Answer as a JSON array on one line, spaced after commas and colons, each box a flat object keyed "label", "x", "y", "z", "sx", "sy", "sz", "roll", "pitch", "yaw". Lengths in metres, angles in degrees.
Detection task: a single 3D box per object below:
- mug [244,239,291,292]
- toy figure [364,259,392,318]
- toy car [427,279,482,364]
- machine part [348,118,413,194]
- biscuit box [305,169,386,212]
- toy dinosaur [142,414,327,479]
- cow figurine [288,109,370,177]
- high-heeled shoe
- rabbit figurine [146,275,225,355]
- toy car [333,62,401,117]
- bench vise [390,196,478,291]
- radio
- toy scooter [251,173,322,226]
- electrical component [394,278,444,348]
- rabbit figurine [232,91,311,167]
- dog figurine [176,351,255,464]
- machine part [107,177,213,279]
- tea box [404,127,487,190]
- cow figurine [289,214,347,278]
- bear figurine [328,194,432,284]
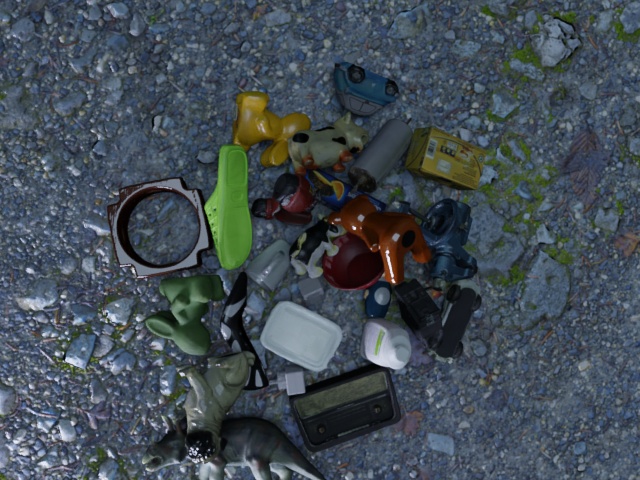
[{"label": "mug", "x": -0.103, "y": 0.047, "z": 1.178, "sx": 0.081, "sy": 0.109, "sz": 0.107, "roll": 37, "pitch": 72, "yaw": 3}, {"label": "toy figure", "x": 0.139, "y": 0.098, "z": 1.220, "sx": 0.064, "sy": 0.058, "sz": 0.154, "roll": 14, "pitch": 84, "yaw": -43}, {"label": "toy car", "x": 0.307, "y": 0.185, "z": 1.231, "sx": 0.073, "sy": 0.056, "sz": 0.201, "roll": 23, "pitch": 88, "yaw": -10}, {"label": "machine part", "x": 0.136, "y": -0.187, "z": 1.190, "sx": 0.079, "sy": 0.079, "sz": 0.243, "roll": 38, "pitch": 66, "yaw": -3}, {"label": "biscuit box", "x": 0.047, "y": -0.097, "z": 1.214, "sx": 0.203, "sy": 0.059, "sz": 0.063, "roll": 27, "pitch": 85, "yaw": -4}, {"label": "toy dinosaur", "x": -0.163, "y": 0.448, "z": 1.156, "sx": 0.405, "sy": 0.131, "sz": 0.192, "roll": 2, "pitch": 89, "yaw": -11}, {"label": "cow figurine", "x": 0.021, "y": -0.213, "z": 1.178, "sx": 0.195, "sy": 0.085, "sz": 0.127, "roll": -13, "pitch": 72, "yaw": -25}, {"label": "high-heeled shoe", "x": -0.152, "y": 0.204, "z": 1.179, "sx": 0.145, "sy": 0.086, "sz": 0.248, "roll": 17, "pitch": 91, "yaw": -7}, {"label": "rabbit figurine", "x": -0.287, "y": 0.163, "z": 1.146, "sx": 0.159, "sy": 0.121, "sz": 0.170, "roll": -6, "pitch": 86, "yaw": 2}, {"label": "toy car", "x": 0.095, "y": -0.333, "z": 1.214, "sx": 0.161, "sy": 0.109, "sz": 0.102, "roll": 20, "pitch": 109, "yaw": -15}, {"label": "bench vise", "x": 0.244, "y": -0.010, "z": 1.189, "sx": 0.240, "sy": 0.129, "sz": 0.223, "roll": 30, "pitch": 78, "yaw": -21}, {"label": "radio", "x": 0.056, "y": 0.369, "z": 1.192, "sx": 0.230, "sy": 0.073, "sz": 0.131, "roll": -17, "pitch": 89, "yaw": -5}, {"label": "toy scooter", "x": -0.055, "y": -0.078, "z": 1.166, "sx": 0.135, "sy": 0.184, "sz": 0.075, "roll": 19, "pitch": 62, "yaw": -27}, {"label": "electrical component", "x": 0.214, "y": 0.154, "z": 1.184, "sx": 0.058, "sy": 0.134, "sz": 0.114, "roll": -26, "pitch": 133, "yaw": -8}, {"label": "rabbit figurine", "x": -0.101, "y": -0.243, "z": 1.183, "sx": 0.173, "sy": 0.122, "sz": 0.162, "roll": 1, "pitch": 91, "yaw": -24}, {"label": "dog figurine", "x": -0.197, "y": 0.331, "z": 1.079, "sx": 0.172, "sy": 0.121, "sz": 0.190, "roll": -14, "pitch": 87, "yaw": -9}, {"label": "machine part", "x": -0.343, "y": -0.026, "z": 1.166, "sx": 0.201, "sy": 0.087, "sz": 0.201, "roll": -12, "pitch": 88, "yaw": -6}, {"label": "tea box", "x": 0.283, "y": -0.180, "z": 1.205, "sx": 0.169, "sy": 0.068, "sz": 0.098, "roll": 18, "pitch": 87, "yaw": -29}, {"label": "cow figurine", "x": -0.003, "y": -0.005, "z": 1.178, "sx": 0.167, "sy": 0.068, "sz": 0.098, "roll": -53, "pitch": 137, "yaw": -23}, {"label": "bear figurine", "x": 0.117, "y": -0.012, "z": 1.114, "sx": 0.120, "sy": 0.196, "sz": 0.131, "roll": -36, "pitch": 124, "yaw": -25}]
